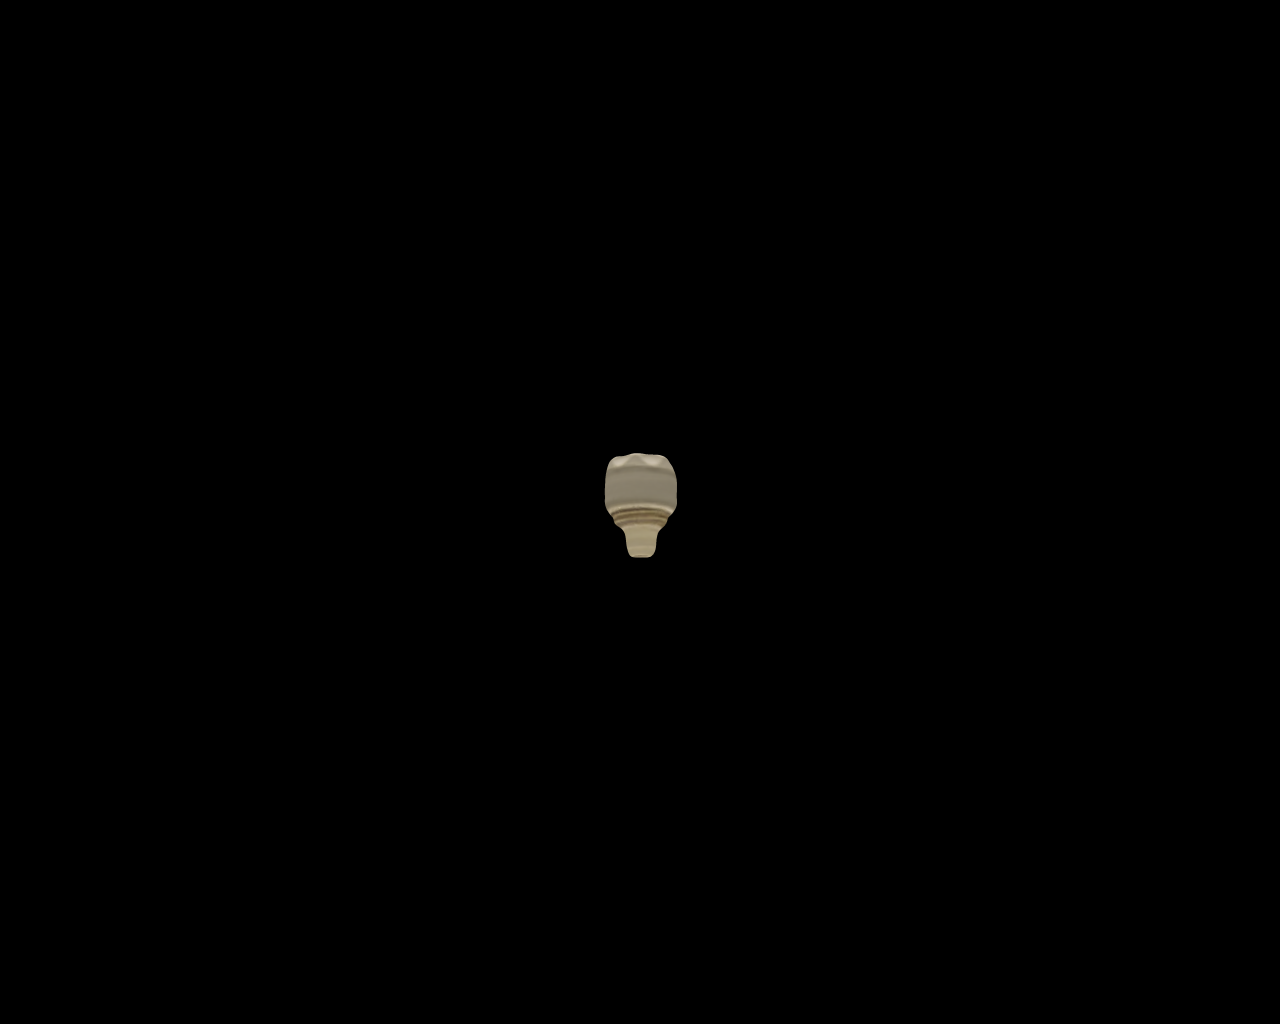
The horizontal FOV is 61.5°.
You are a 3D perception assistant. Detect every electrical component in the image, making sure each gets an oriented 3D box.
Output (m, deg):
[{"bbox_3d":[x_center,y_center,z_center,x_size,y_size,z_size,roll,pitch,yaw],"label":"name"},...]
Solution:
[{"bbox_3d":[0.001,-0.003,0.650,0.043,0.062,0.043,0,-11,0],"label":"electrical component"}]
